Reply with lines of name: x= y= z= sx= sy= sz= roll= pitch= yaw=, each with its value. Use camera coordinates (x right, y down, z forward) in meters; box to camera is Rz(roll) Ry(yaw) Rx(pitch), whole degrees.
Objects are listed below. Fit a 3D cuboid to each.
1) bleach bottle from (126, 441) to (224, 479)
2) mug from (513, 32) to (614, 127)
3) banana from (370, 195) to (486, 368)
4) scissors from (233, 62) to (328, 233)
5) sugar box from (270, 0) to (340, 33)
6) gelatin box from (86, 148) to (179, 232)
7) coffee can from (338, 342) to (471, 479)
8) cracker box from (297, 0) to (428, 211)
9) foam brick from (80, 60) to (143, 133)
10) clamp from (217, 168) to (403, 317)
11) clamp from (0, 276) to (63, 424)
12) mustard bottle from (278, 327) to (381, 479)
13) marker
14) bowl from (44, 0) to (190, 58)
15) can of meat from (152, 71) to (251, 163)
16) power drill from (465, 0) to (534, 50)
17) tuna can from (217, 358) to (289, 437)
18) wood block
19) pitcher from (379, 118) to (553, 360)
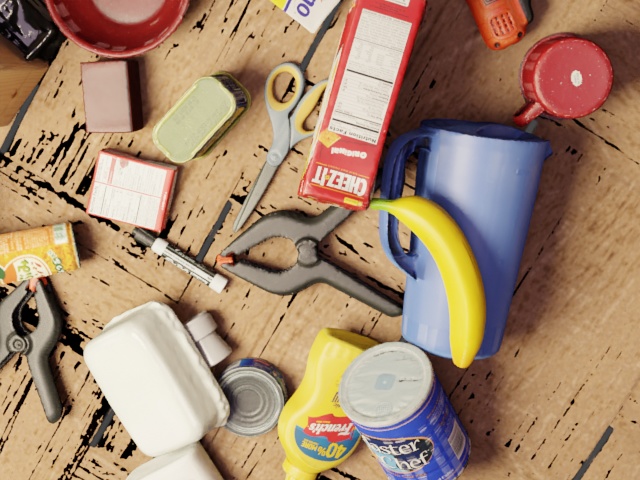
bleach bottle: x=-0.121 y=0.360 z=1.232 sx=0.102 sy=0.068 sz=0.251 roll=-28 pitch=98 yaw=9
mug: x=0.246 y=-0.160 z=1.103 sx=0.117 sy=0.081 sz=0.093 roll=-40 pitch=94 yaw=10
banana: x=0.124 y=0.032 z=1.052 sx=0.070 sy=0.037 sz=0.198 roll=-22 pitch=99 yaw=34
scissors: x=-0.058 y=-0.110 z=1.170 sx=0.096 sy=0.016 sz=0.202 roll=45 pitch=99 yaw=-2
sugar box: x=-0.048 y=-0.301 z=1.091 sx=0.176 sy=0.048 sz=0.093 roll=33 pitch=101 yaw=-24
gelatin box: x=-0.209 y=-0.056 z=1.185 sx=0.089 sy=0.030 sz=0.073 roll=14 pitch=102 yaw=2
coffee can: x=0.092 y=0.190 z=1.134 sx=0.103 sy=0.103 sz=0.140 roll=-23 pitch=131 yaw=8
cracker box: x=0.040 y=-0.138 z=1.067 sx=0.072 sy=0.164 sz=0.214 roll=16 pitch=91 yaw=-3
foam brick: x=-0.225 y=-0.155 z=1.159 sx=0.051 sy=0.053 sz=0.078 roll=-3 pitch=98 yaw=5
clamp: x=-0.008 y=0.001 z=1.174 sx=0.210 sy=0.036 sz=0.164 roll=1 pitch=95 yaw=3
clamp: x=-0.330 y=0.126 z=1.221 sx=0.120 sy=0.039 sz=0.171 roll=22 pitch=100 yaw=0
mustard bottle: x=0.007 y=0.197 z=1.191 sx=0.096 sy=0.058 sz=0.192 roll=19 pitch=103 yaw=-26
marker: x=-0.158 y=0.021 z=1.199 sx=0.121 sy=0.020 sz=0.020 roll=32 pitch=100 yaw=-1
bowl: x=-0.210 y=-0.275 z=1.135 sx=0.162 sy=0.055 sz=0.162 roll=1 pitch=99 yaw=5
can of meat: x=-0.127 y=-0.130 z=1.139 sx=0.057 sy=0.084 sz=0.102 roll=43 pitch=101 yaw=-3
power drill: x=0.221 y=-0.312 z=1.094 sx=0.188 sy=0.057 sz=0.184 roll=-23 pitch=101 yaw=11
tuna can: x=-0.080 y=0.179 z=1.211 sx=0.086 sy=0.033 sz=0.086 roll=1 pitch=100 yaw=4
wood block: x=-0.368 y=-0.169 z=1.090 sx=0.090 sy=0.206 sz=0.091 roll=38 pitch=100 yaw=-2
pitcher: x=0.144 y=-0.003 z=1.114 sx=0.149 sy=0.144 sz=0.243 roll=12 pitch=104 yaw=19
